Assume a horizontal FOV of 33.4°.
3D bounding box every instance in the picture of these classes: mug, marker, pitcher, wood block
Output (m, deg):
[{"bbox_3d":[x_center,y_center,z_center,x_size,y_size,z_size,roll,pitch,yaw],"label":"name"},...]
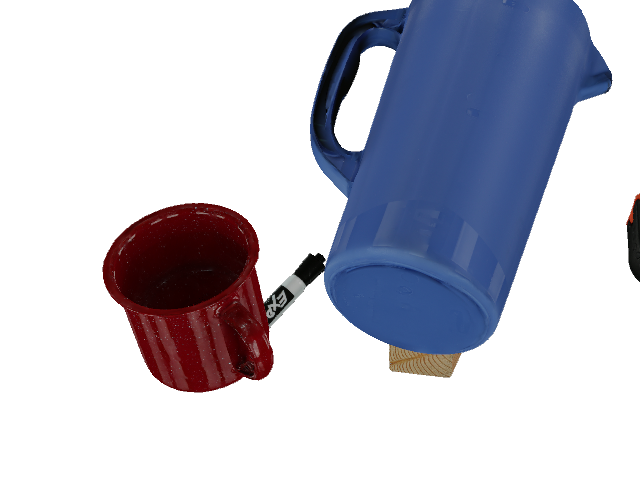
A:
[{"bbox_3d":[-0.068,0.043,0.642,0.093,0.081,0.117,-38,50,-26],"label":"mug"},{"bbox_3d":[-0.039,0.056,0.877,0.020,0.121,0.020,40,-14,12],"label":"marker"},{"bbox_3d":[0.078,-0.055,0.692,0.149,0.242,0.145,-17,-49,45],"label":"pitcher"},{"bbox_3d":[0.168,0.113,1.558,0.091,0.090,0.205,5,20,17],"label":"wood block"}]

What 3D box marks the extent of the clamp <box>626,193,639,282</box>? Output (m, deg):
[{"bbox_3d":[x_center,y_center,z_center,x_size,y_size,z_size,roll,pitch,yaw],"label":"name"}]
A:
[{"bbox_3d":[0.267,0.031,0.696,0.120,0.039,0.171,-2,45,-20],"label":"clamp"}]
